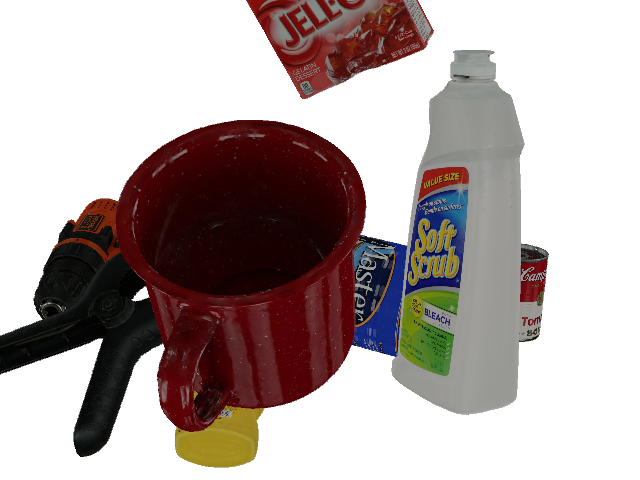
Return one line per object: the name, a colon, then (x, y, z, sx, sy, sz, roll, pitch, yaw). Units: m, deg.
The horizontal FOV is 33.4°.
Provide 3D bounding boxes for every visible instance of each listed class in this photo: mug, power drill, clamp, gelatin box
mug: (-0.031, 0.022, 0.416, 0.093, 0.117, 0.081, 11, -39, 13)
power drill: (-0.136, 0.021, 0.911, 0.187, 0.057, 0.184, 5, 28, 2)
clamp: (-0.145, 0.053, 0.704, 0.120, 0.171, 0.039, 23, -36, 21)
gelatin box: (0.010, -0.133, 0.626, 0.089, 0.073, 0.030, -18, 24, 29)

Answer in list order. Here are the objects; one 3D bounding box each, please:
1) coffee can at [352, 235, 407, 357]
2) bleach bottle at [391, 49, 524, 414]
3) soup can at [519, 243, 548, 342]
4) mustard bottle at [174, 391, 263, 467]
coffee can: (0.033, 0.045, 0.979, 0.140, 0.103, 0.102, 14, 4, 18)
bleach bottle: (0.100, -0.009, 0.764, 0.068, 0.251, 0.103, -8, 17, -28)
soup can: (0.230, 0.061, 1.260, 0.068, 0.102, 0.068, 2, 16, -1)
mustard bottle: (-0.117, 0.201, 1.315, 0.096, 0.058, 0.191, 1, 25, 3)
